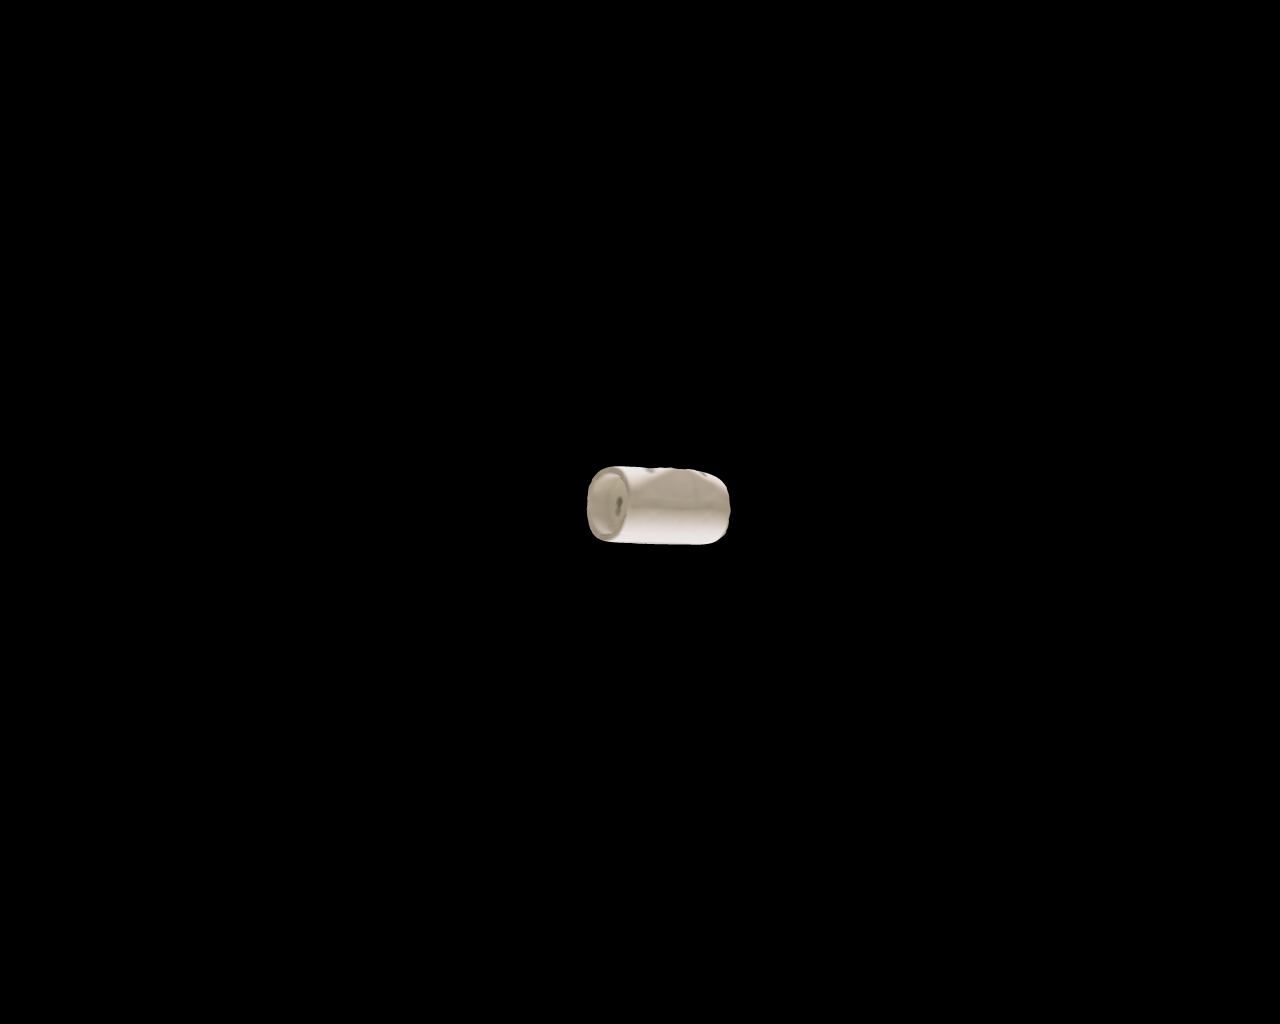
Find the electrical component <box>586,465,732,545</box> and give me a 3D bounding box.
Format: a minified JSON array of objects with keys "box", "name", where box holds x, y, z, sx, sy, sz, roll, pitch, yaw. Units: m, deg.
[{"box":[0.001,-0.003,0.650,0.077,0.044,0.079,3,-5,-37],"name":"electrical component"}]
